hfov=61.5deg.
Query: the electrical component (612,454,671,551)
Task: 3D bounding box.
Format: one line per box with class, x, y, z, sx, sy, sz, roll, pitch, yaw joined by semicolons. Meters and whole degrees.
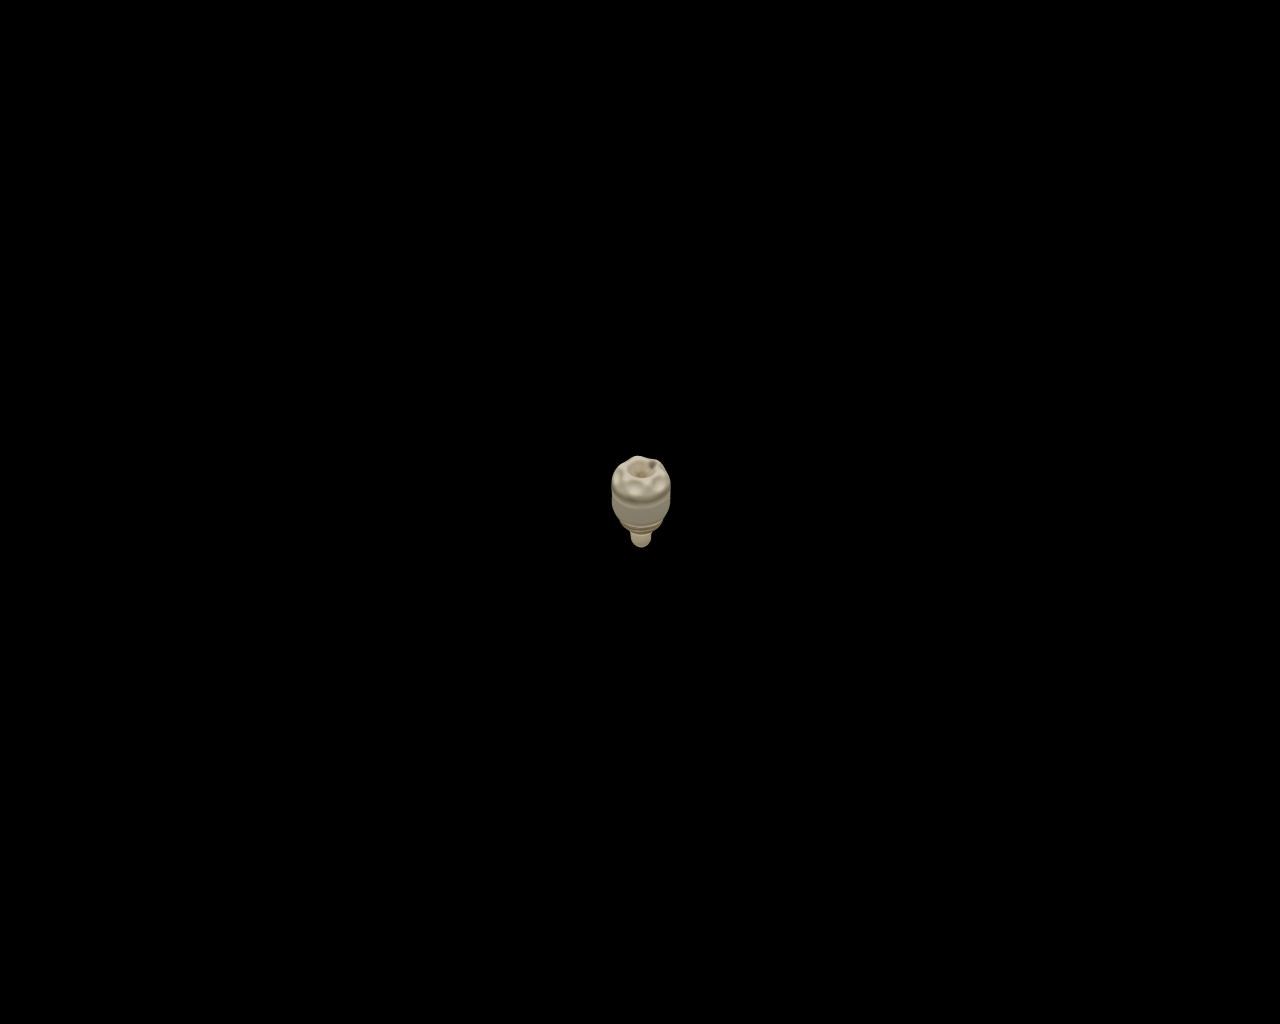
electrical component;0.001;-0.003;0.650;0.035;0.061;0.035;0;40;0
